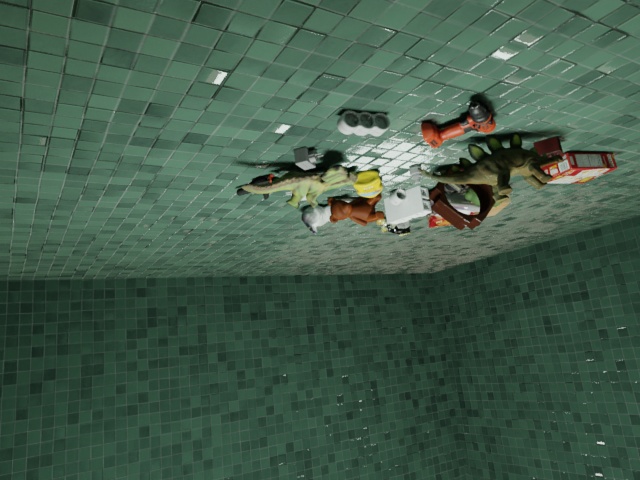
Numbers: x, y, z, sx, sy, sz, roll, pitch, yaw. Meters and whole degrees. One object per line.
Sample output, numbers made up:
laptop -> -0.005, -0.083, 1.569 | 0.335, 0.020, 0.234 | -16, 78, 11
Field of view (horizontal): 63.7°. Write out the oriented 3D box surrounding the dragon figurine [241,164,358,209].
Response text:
dragon figurine -> -0.026, -0.194, 1.632 | 0.240, 0.123, 0.412 | -25, 168, 37

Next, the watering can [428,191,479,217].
watering can -> 0.526, -0.142, 2.131 | 0.224, 0.104, 0.348 | 7, -177, -10

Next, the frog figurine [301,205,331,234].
frog figurine -> 0.006, -0.107, 2.127 | 0.159, 0.124, 0.135 | -44, 152, 1
